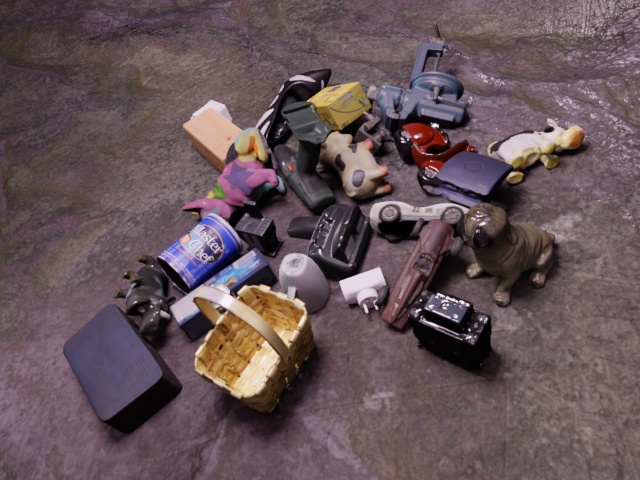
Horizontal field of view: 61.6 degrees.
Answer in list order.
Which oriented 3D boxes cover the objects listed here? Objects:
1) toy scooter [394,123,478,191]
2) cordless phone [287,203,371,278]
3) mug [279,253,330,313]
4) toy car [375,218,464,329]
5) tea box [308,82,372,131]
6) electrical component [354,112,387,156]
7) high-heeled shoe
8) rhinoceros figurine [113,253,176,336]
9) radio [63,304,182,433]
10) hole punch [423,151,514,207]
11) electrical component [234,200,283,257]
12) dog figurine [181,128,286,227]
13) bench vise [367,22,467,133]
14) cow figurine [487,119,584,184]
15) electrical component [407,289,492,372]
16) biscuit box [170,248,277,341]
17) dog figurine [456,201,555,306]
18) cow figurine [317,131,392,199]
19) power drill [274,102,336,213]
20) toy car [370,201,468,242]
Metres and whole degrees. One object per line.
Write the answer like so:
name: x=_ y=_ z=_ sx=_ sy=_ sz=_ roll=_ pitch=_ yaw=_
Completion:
toy scooter: x=0.241 y=-0.186 z=1.107 sx=0.135 sy=0.075 sz=0.184 roll=-24 pitch=52 yaw=0
cordless phone: x=-0.002 y=-0.002 z=1.057 sx=0.184 sy=0.088 sz=0.146 roll=-1 pitch=53 yaw=33
mug: x=-0.039 y=0.081 z=0.970 sx=0.081 sy=0.107 sz=0.109 roll=8 pitch=54 yaw=27
toy car: x=0.168 y=0.054 z=0.915 sx=0.089 sy=0.053 sz=0.202 roll=30 pitch=80 yaw=6
tea box: x=0.030 y=-0.305 z=1.237 sx=0.098 sy=0.068 sz=0.170 roll=-40 pitch=23 yaw=-15
electrical component: x=0.111 y=-0.232 z=1.181 sx=0.078 sy=0.102 sz=0.045 roll=35 pitch=70 yaw=9
high-heeled shoe: x=-0.061 y=-0.325 z=1.305 sx=0.249 sy=0.086 sz=0.145 roll=-40 pitch=28 yaw=9
rhinoceros figurine: x=-0.341 y=0.111 z=1.059 sx=0.073 sy=0.112 sz=0.190 roll=-42 pitch=33 yaw=14
radio: x=-0.371 y=0.233 z=0.991 sx=0.131 sy=0.073 sz=0.230 roll=-42 pitch=50 yaw=-14
hole punch: x=0.280 y=-0.108 z=0.986 sx=0.142 sy=0.092 sz=0.116 roll=28 pitch=24 yaw=31
electrical component: x=-0.127 y=-0.023 z=1.078 sx=0.075 sy=0.119 sz=0.048 roll=14 pitch=59 yaw=26
dog figurine: x=-0.197 y=-0.123 z=1.167 sx=0.219 sy=0.108 sz=0.191 roll=-22 pitch=86 yaw=2
bench vise: x=0.225 y=-0.350 z=1.201 sx=0.224 sy=0.128 sz=0.240 roll=11 pitch=74 yaw=18
cow figurine: x=0.420 y=-0.184 z=1.050 sx=0.167 sy=0.068 sz=0.098 roll=-24 pitch=43 yaw=-1
electrical component: x=0.200 y=0.135 z=0.825 sx=0.115 sy=0.134 sz=0.058 roll=19 pitch=61 yaw=33
biscuit box: x=-0.183 y=0.102 z=1.034 sx=0.203 sy=0.062 sz=0.059 roll=-35 pitch=49 yaw=-10
dog figurine: x=0.310 y=-0.008 z=0.863 sx=0.172 sy=0.190 sz=0.121 roll=-41 pitch=51 yaw=-16
cow figurine: x=0.061 y=-0.162 z=1.149 sx=0.127 sy=0.085 sz=0.195 roll=-20 pitch=49 yaw=-5
power drill: x=-0.042 y=-0.182 z=1.119 sx=0.086 sy=0.207 sz=0.232 roll=-17 pitch=56 yaw=-23
toy car: x=0.192 y=-0.033 z=1.001 sx=0.202 sy=0.073 sz=0.056 roll=3 pitch=55 yaw=22
